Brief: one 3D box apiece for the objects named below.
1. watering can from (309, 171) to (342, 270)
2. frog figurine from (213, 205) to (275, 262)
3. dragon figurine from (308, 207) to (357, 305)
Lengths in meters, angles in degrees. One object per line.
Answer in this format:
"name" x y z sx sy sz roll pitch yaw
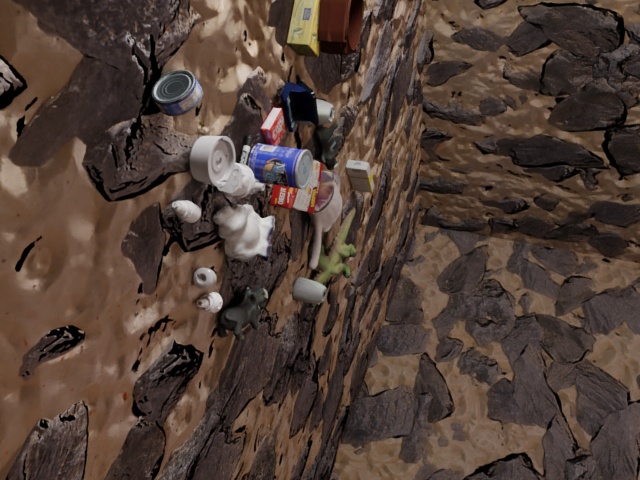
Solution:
"watering can" 0.005 -0.088 1.756 0.220 0.104 0.353 59 44 -61
"frog figurine" -0.200 -0.023 1.256 0.158 0.123 0.137 20 89 -35
"dragon figurine" 0.036 0.042 1.938 0.240 0.122 0.414 32 69 -61
